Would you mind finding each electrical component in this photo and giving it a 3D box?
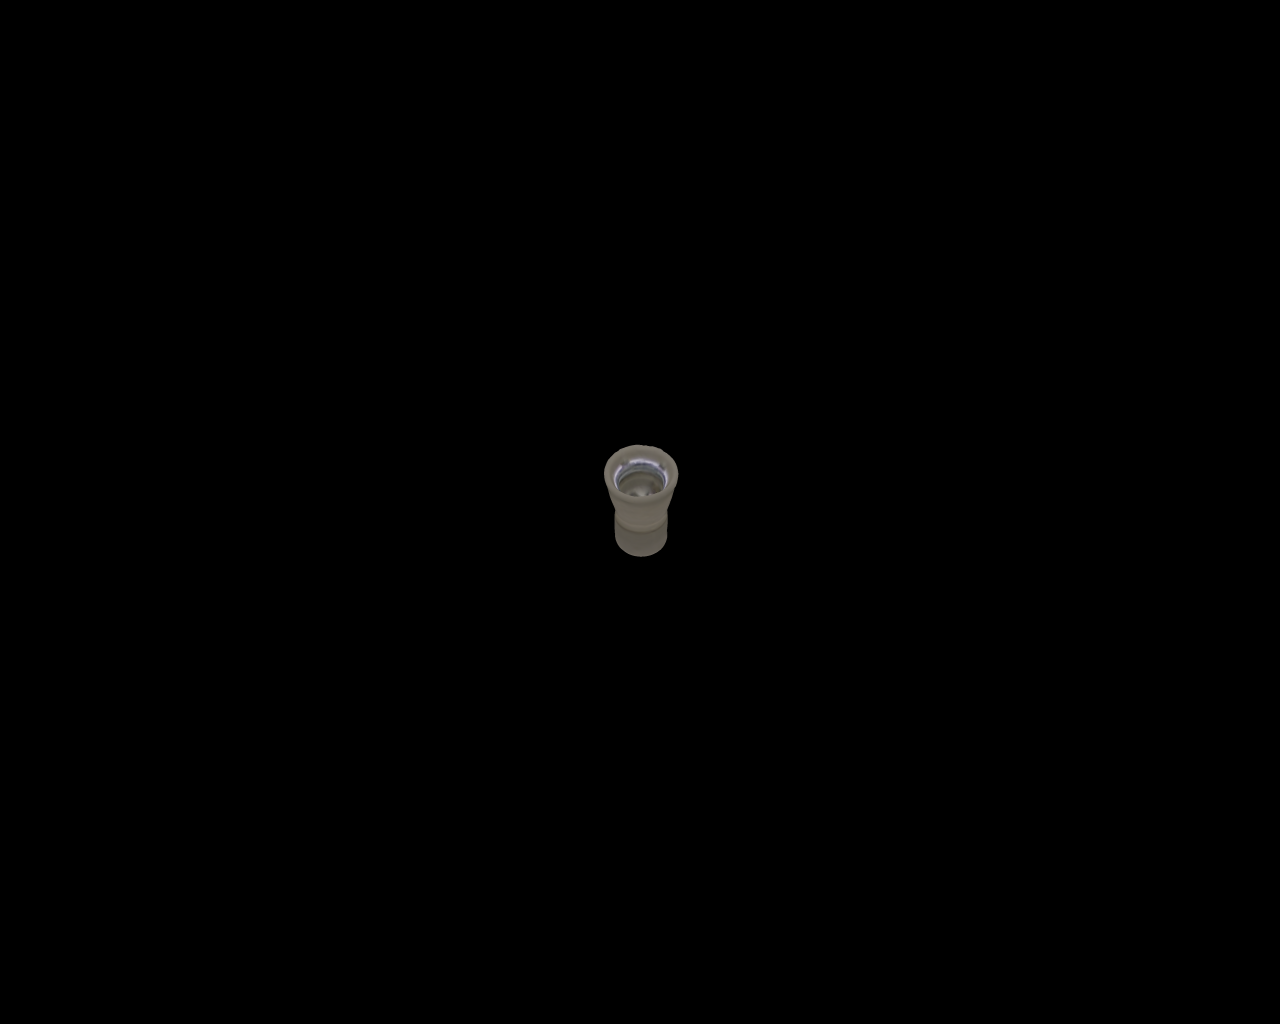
[{"bbox_3d":[0.001,-0.003,0.650,0.044,0.044,0.065,0,-42,0],"label":"electrical component"}]
